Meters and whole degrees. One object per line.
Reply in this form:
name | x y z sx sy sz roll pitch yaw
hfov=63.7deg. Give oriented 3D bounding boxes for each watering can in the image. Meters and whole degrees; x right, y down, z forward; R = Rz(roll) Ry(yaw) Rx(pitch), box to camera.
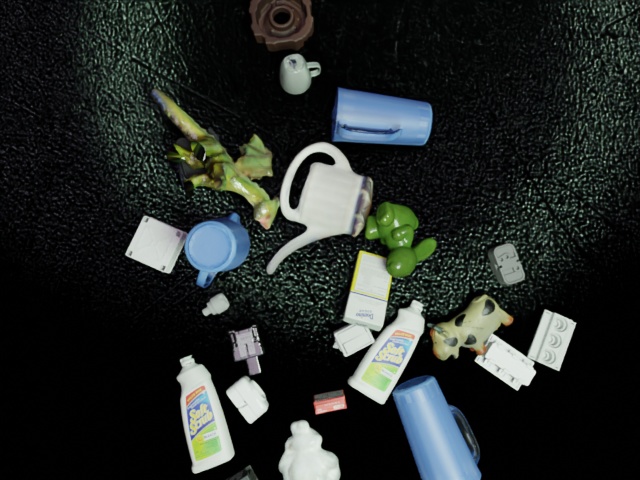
watering can | 0.004 -0.063 1.259 0.224 0.103 0.349 15 86 3

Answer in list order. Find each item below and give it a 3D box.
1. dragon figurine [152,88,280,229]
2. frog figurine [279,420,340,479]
dragon figurine | -0.225 -0.206 1.245 0.244 0.120 0.414 -13 71 -47
frog figurine | -0.025 0.500 1.174 0.137 0.123 0.159 -3 95 18
